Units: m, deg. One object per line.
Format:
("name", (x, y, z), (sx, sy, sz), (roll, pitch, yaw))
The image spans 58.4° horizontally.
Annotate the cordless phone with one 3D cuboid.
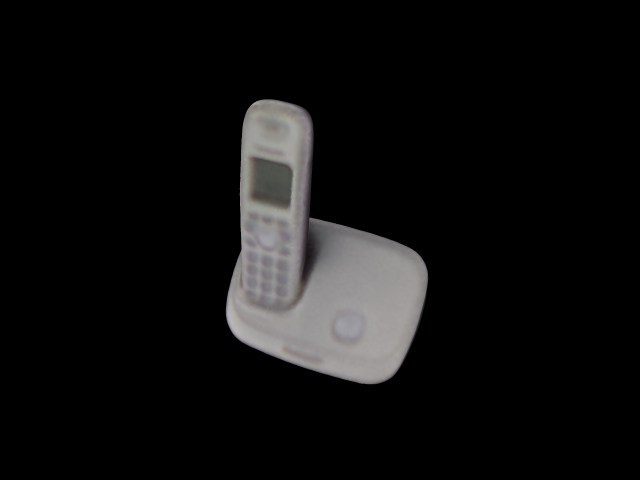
("cordless phone", (0.004, 0.001, 0.400), (0.147, 0.185, 0.094), (13, 38, 18))
